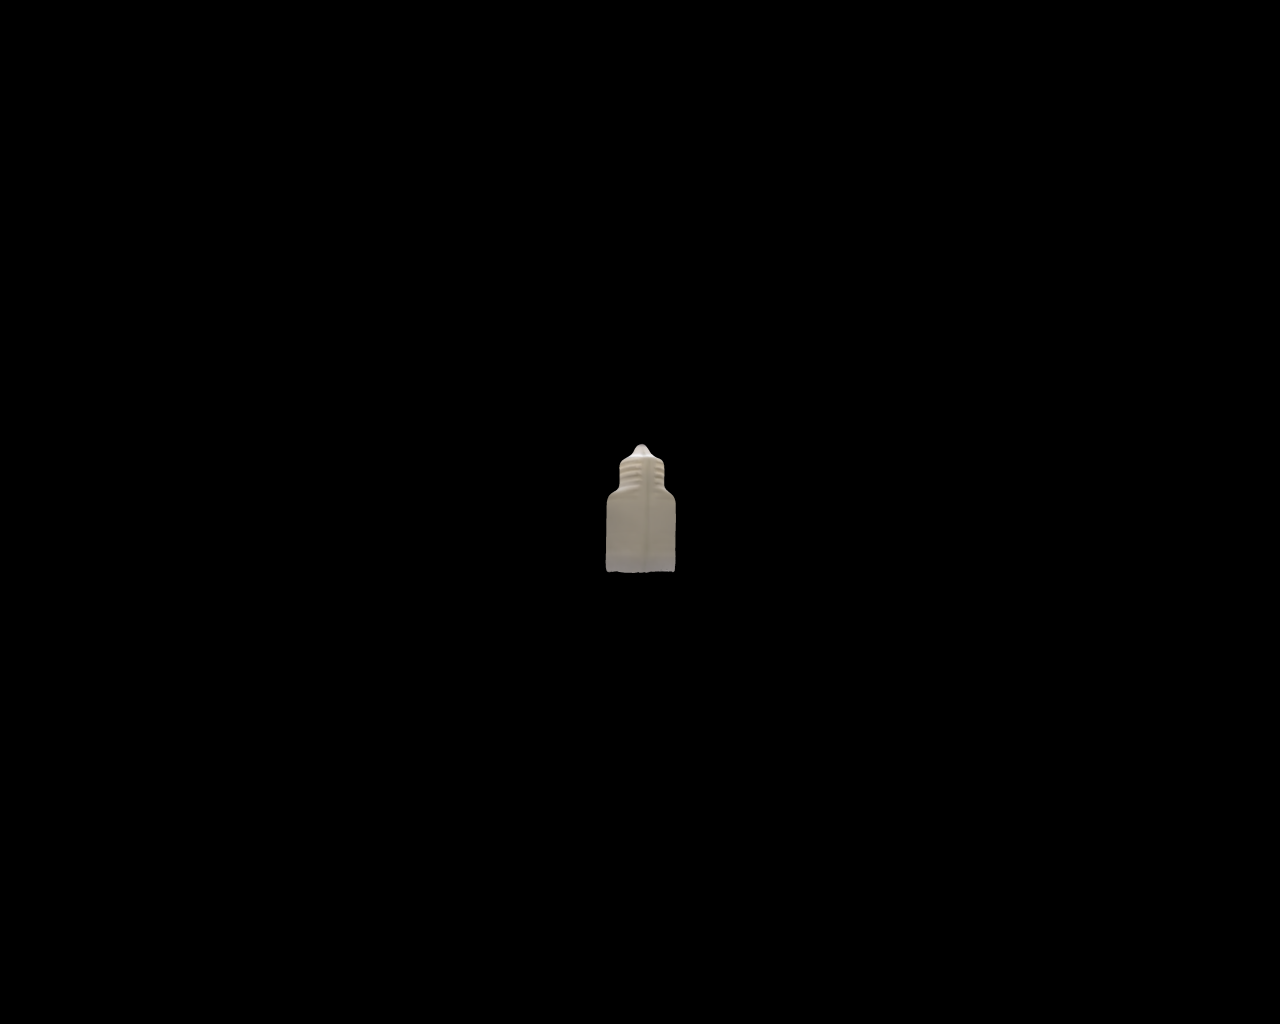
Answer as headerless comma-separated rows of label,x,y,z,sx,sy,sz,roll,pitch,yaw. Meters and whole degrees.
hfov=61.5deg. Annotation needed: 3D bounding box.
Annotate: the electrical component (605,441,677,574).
electrical component,0.001,-0.003,0.650,0.043,0.081,0.043,0,-4,0
